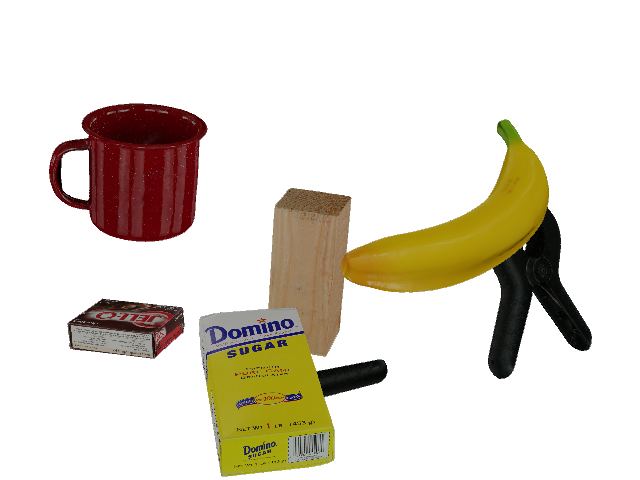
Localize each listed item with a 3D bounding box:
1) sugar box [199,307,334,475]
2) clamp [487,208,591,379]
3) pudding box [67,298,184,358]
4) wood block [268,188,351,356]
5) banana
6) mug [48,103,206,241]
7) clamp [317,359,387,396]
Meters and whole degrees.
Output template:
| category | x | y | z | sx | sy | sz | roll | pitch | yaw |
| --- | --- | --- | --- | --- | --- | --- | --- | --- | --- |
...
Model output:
| category | x | y | z | sx | sy | sz | roll | pitch | yaw |
| --- | --- | --- | --- | --- | --- | --- | --- | --- | --- |
| sugar box | -0.050 | 0.123 | 0.911 | 0.093 | 0.048 | 0.176 | -4 | 33 | -11 |
| clamp | 0.176 | 0.035 | 0.932 | 0.120 | 0.171 | 0.039 | -23 | 8 | -40 |
| pudding box | -0.232 | 0.105 | 1.279 | 0.114 | 0.039 | 0.090 | 3 | 15 | 15 |
| wood block | -0.017 | 0.042 | 1.475 | 0.090 | 0.206 | 0.090 | 9 | 22 | 10 |
| banana | 0.093 | -0.011 | 0.668 | 0.070 | 0.037 | 0.197 | 31 | 45 | 22 |
| mug | -0.146 | -0.050 | 0.811 | 0.117 | 0.081 | 0.093 | -4 | 28 | -20 |
| clamp | -0.029 | 0.155 | 1.114 | 0.165 | 0.036 | 0.209 | 12 | 26 | 15 |
